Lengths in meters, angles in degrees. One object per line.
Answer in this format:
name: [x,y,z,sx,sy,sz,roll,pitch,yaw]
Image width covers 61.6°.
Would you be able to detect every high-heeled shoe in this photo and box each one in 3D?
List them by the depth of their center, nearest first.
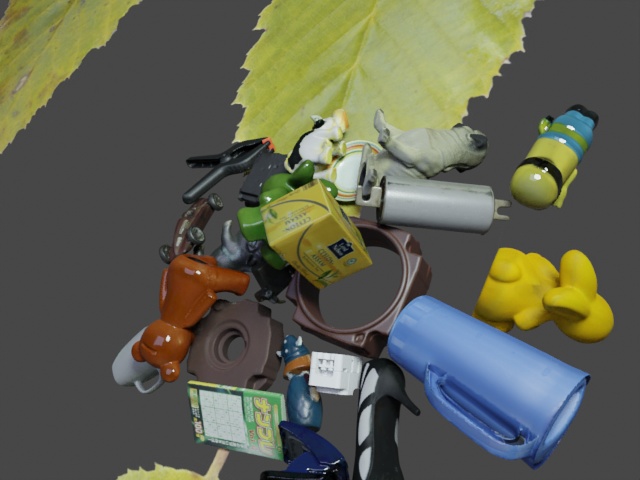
high-heeled shoe: [0.066,0.294,0.763,0.145,0.086,0.248,24,91,62]

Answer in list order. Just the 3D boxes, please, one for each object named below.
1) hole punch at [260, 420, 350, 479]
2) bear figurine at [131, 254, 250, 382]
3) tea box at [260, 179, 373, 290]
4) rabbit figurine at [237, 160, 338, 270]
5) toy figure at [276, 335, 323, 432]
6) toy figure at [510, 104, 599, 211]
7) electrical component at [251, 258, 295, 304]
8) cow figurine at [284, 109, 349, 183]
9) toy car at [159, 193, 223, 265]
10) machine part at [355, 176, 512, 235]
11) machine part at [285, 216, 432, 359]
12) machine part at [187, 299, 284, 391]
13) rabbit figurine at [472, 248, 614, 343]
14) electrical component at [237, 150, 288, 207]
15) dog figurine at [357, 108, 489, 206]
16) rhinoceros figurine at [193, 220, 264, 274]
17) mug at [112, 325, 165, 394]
hole punch: [-0.015,0.320,0.748,0.116,0.142,0.092,4,37,8]
bear figurine: [-0.219,0.126,0.894,0.120,0.132,0.195,19,93,31]
tea box: [-0.002,-0.002,0.771,0.098,0.169,0.068,-27,55,13]
rabbit figurine: [-0.059,-0.066,0.897,0.159,0.121,0.170,-37,34,16]
toy figure: [-0.032,0.223,0.844,0.064,0.057,0.154,-18,54,10]
toy figure: [0.353,-0.127,0.817,0.082,0.089,0.180,32,84,41]
electrical component: [-0.072,0.064,0.928,0.102,0.078,0.045,-34,20,-37]
cow figurine: [-0.002,-0.177,0.990,0.098,0.068,0.167,2,47,20]
toy car: [-0.247,-0.027,1.024,0.089,0.053,0.202,-28,22,21]
machine part: [0.176,-0.053,0.831,0.243,0.079,0.079,5,64,-4]
machine part: [0.060,0.071,0.859,0.202,0.087,0.201,18,73,30]
machine part: [-0.146,0.184,0.918,0.179,0.056,0.179,-10,63,20]
rabbit figurine: [0.308,0.073,0.716,0.173,0.162,0.122,28,66,16]
electrical component: [-0.078,-0.107,1.032,0.134,0.058,0.115,13,73,30]
dog figurine: [0.169,-0.119,0.900,0.191,0.172,0.121,12,45,-10]
rhinoceros figurine: [-0.145,0.022,0.989,0.190,0.073,0.112,-31,55,9]
mug: [-0.318,0.227,0.971,0.107,0.080,0.110,-38,63,17]
